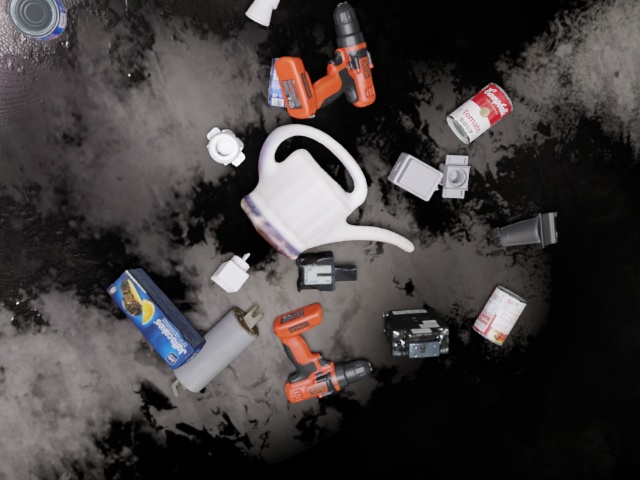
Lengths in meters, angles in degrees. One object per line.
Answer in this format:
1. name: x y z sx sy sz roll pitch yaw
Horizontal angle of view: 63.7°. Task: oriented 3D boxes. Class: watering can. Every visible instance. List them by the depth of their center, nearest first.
1. watering can: 0.003 -0.049 0.964 0.224 0.105 0.345 -41 102 6
